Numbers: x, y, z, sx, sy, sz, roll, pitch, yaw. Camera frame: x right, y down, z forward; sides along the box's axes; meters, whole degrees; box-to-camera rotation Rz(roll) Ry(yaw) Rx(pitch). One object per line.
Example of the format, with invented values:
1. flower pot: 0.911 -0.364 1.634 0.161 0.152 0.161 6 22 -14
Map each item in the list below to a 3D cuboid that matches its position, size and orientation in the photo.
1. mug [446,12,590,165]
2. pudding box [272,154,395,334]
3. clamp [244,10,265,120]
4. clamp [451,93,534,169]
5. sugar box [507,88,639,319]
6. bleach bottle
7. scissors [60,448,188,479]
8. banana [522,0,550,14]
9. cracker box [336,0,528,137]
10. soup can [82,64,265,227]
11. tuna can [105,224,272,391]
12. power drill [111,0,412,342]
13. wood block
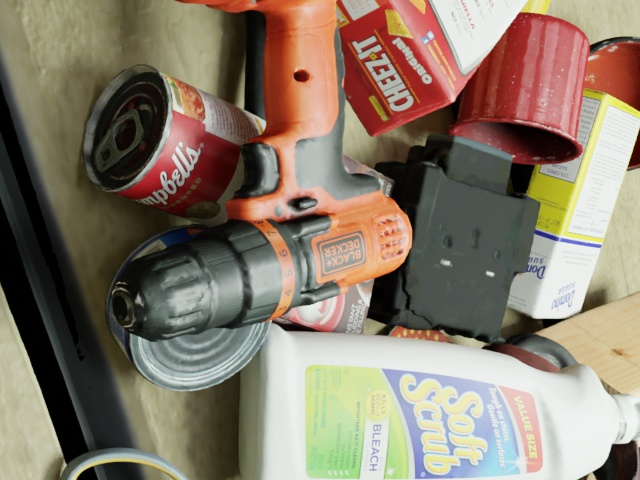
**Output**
1. mug: 0.143 -0.101 0.745 0.117 0.093 0.081 36 63 -66
2. pudding box: -0.004 0.001 0.662 0.089 0.039 0.113 24 72 -44
3. clamp: -0.017 -0.156 0.651 0.120 0.039 0.171 -23 106 -53
4. clamp: 0.135 -0.108 0.816 0.164 0.036 0.210 -23 109 -46
5. sugar box: 0.195 -0.027 0.837 0.093 0.048 0.176 8 104 -55
6. bleach bottle: 0.079 0.102 0.644 0.250 0.068 0.102 1 92 -15
7. scissors: -0.049 0.171 0.574 0.201 0.016 0.096 24 85 -20
8. banana: 0.148 -0.251 0.833 0.069 0.037 0.198 -33 114 -43
9. cracker box: 0.052 -0.187 0.650 0.164 0.072 0.213 55 41 -17
10. soup can: -0.066 -0.044 0.574 0.102 0.069 0.068 21 74 -46
11. tuna can: -0.068 0.037 0.569 0.086 0.034 0.086 -15 122 -25
12. power drill: -0.033 -0.054 0.518 0.184 0.057 0.188 -16 103 -46
13. wood block: 0.244 0.112 0.873 0.205 0.091 0.090 -12 129 -47
